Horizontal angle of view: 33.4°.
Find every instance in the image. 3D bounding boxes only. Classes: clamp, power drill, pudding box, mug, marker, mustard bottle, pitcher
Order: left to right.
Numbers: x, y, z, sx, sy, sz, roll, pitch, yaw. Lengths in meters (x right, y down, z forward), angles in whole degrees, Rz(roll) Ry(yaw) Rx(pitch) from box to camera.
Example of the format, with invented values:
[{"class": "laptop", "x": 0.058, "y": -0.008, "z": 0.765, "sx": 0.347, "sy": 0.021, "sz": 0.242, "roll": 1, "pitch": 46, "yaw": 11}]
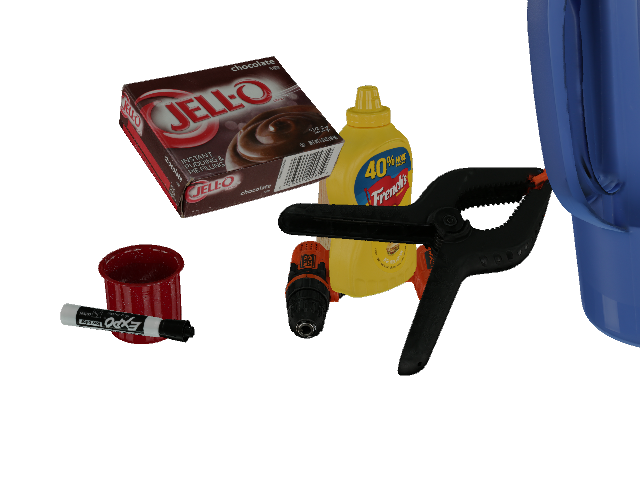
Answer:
[{"class": "marker", "x": -0.165, "y": 0.071, "z": 0.917, "sx": 0.121, "sy": 0.020, "sz": 0.020, "roll": 6, "pitch": 2, "yaw": 16}, {"class": "mug", "x": -0.205, "y": 0.057, "z": 1.190, "sx": 0.117, "sy": 0.081, "sz": 0.093, "roll": 25, "pitch": 36, "yaw": 38}, {"class": "pudding box", "x": -0.056, "y": -0.067, "z": 0.665, "sx": 0.113, "sy": 0.090, "sz": 0.039, "roll": -16, "pitch": -36, "yaw": -32}, {"class": "power drill", "x": 0.053, "y": 0.053, "z": 1.240, "sx": 0.187, "sy": 0.057, "sz": 0.184, "roll": -1, "pitch": 28, "yaw": 1}, {"class": "mustard bottle", "x": 0.047, "y": -0.049, "z": 1.001, "sx": 0.096, "sy": 0.192, "sz": 0.058, "roll": -20, "pitch": 25, "yaw": -39}, {"class": "clamp", "x": 0.095, "y": 0.006, "z": 0.789, "sx": 0.209, "sy": 0.165, "sz": 0.036, "roll": -20, "pitch": -34, "yaw": -18}, {"class": "pitcher", "x": 0.182, "y": -0.064, "z": 0.564, "sx": 0.149, "sy": 0.243, "sz": 0.145, "roll": -6, "pitch": 22, "yaw": 6}]

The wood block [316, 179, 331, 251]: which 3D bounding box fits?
[{"class": "wood block", "x": 0.041, "y": -0.021, "z": 1.535, "sx": 0.091, "sy": 0.090, "sz": 0.206, "roll": 3, "pitch": 27, "yaw": -2}]
